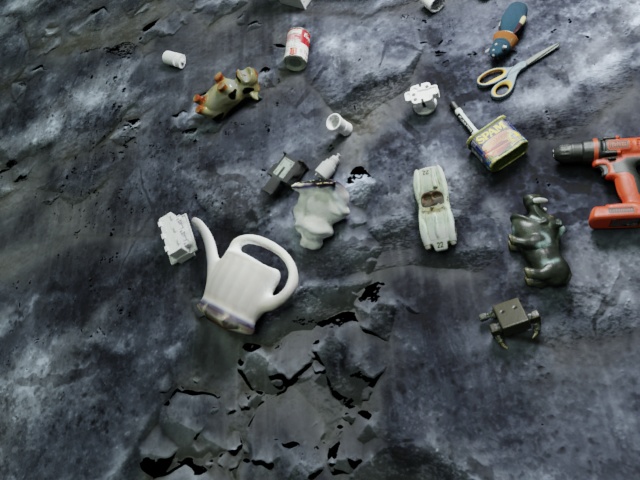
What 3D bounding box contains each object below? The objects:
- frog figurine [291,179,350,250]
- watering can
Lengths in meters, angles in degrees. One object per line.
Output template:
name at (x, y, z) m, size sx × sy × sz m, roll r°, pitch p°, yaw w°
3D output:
frog figurine at (0.004, -0.061, 1.205) m, size 0.137 × 0.124 × 0.158 m, roll -3°, pitch 102°, yaw 13°
watering can at (-0.212, 0.082, 1.204) m, size 0.350 × 0.102 × 0.226 m, roll 21°, pitch 77°, yaw 28°
